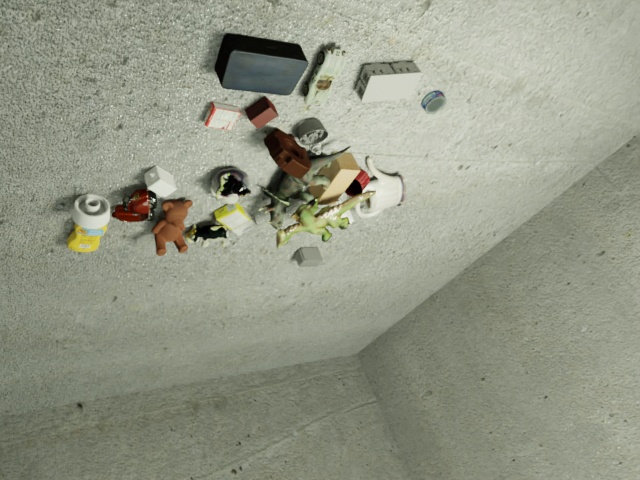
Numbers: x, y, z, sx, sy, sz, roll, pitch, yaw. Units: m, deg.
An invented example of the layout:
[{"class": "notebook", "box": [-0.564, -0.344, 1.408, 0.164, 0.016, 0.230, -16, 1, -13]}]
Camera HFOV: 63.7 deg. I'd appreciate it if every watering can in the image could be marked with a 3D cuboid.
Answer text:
[{"class": "watering can", "box": [0.255, -0.218, 2.122, 0.225, 0.106, 0.339, -15, 141, -19]}]

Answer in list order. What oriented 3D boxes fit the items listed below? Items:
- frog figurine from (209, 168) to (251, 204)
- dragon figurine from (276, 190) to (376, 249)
[{"class": "frog figurine", "box": [-0.307, -0.184, 1.762, 0.138, 0.122, 0.160, -27, -171, -11]}, {"class": "dragon figurine", "box": [0.006, -0.095, 1.897, 0.408, 0.124, 0.241, -37, 160, 12]}]
